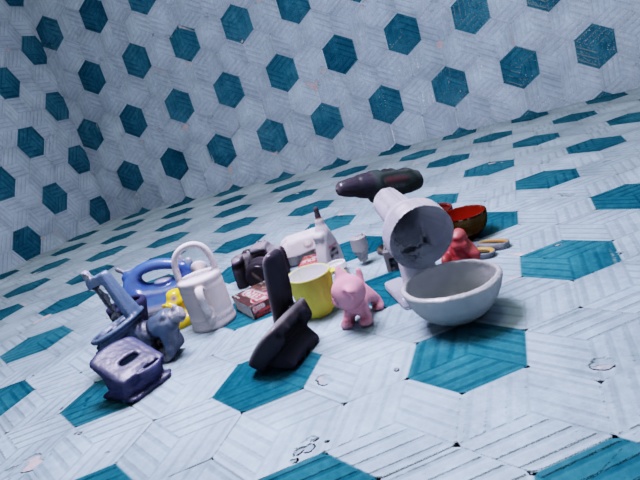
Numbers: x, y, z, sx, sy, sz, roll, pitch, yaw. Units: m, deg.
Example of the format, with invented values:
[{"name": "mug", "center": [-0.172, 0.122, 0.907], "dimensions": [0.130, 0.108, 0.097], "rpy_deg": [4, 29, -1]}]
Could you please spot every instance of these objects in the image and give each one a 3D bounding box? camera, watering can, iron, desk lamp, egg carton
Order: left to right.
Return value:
[{"name": "iron", "center": [-0.397, 0.105, 1.481], "dimensions": [0.258, 0.141, 0.118], "rpy_deg": [-17, 15, 1]}, {"name": "watering can", "center": [-0.266, 0.095, 1.265], "dimensions": [0.101, 0.194, 0.172], "rpy_deg": [-25, 17, -27]}, {"name": "camera", "center": [-0.161, 0.066, 1.440], "dimensions": [0.143, 0.101, 0.137], "rpy_deg": [-14, 15, 11]}, {"name": "egg carton", "center": [-0.035, 0.016, 1.543], "dimensions": [0.150, 0.069, 0.107], "rpy_deg": [-19, 15, -6]}, {"name": "desk lamp", "center": [0.163, 0.013, 1.046], "dimensions": [0.118, 0.214, 0.203], "rpy_deg": [-19, 15, -8]}]

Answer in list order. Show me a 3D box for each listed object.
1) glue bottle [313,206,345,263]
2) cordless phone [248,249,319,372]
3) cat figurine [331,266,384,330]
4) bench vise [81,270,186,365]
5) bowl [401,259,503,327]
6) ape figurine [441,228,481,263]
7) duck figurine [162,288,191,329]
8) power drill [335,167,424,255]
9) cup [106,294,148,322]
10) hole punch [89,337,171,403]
[{"name": "glue bottle", "center": [0.012, 0.005, 1.325], "dimensions": [0.037, 0.173, 0.078], "rpy_deg": [-8, 18, 31]}, {"name": "cordless phone", "center": [-0.082, 0.119, 0.989], "dimensions": [0.094, 0.185, 0.148], "rpy_deg": [-10, 16, 24]}, {"name": "cat figurine", "center": [0.061, 0.096, 1.047], "dimensions": [0.067, 0.118, 0.128], "rpy_deg": [-10, 16, 25]}, {"name": "bench vise", "center": [-0.379, 0.145, 1.158], "dimensions": [0.207, 0.220, 0.121], "rpy_deg": [-19, 15, -7]}, {"name": "bowl", "center": [0.223, 0.096, 0.950], "dimensions": [0.167, 0.075, 0.167], "rpy_deg": [-16, 15, 5]}, {"name": "ape figurine", "center": [0.277, 0.022, 1.127], "dimensions": [0.077, 0.092, 0.076], "rpy_deg": [-4, 20, 41]}, {"name": "duck figurine", "center": [-0.326, 0.152, 1.338], "dimensions": [0.077, 0.086, 0.105], "rpy_deg": [-6, 18, 35]}, {"name": "power drill", "center": [0.159, -0.074, 1.380], "dimensions": [0.230, 0.208, 0.075], "rpy_deg": [-24, 16, -24]}, {"name": "cup", "center": [-0.426, 0.185, 1.312], "dimensions": [0.092, 0.095, 0.117], "rpy_deg": [-26, 17, -29]}, {"name": "hole punch", "center": [-0.347, 0.234, 1.053], "dimensions": [0.100, 0.091, 0.109], "rpy_deg": [-6, 18, 36]}]
